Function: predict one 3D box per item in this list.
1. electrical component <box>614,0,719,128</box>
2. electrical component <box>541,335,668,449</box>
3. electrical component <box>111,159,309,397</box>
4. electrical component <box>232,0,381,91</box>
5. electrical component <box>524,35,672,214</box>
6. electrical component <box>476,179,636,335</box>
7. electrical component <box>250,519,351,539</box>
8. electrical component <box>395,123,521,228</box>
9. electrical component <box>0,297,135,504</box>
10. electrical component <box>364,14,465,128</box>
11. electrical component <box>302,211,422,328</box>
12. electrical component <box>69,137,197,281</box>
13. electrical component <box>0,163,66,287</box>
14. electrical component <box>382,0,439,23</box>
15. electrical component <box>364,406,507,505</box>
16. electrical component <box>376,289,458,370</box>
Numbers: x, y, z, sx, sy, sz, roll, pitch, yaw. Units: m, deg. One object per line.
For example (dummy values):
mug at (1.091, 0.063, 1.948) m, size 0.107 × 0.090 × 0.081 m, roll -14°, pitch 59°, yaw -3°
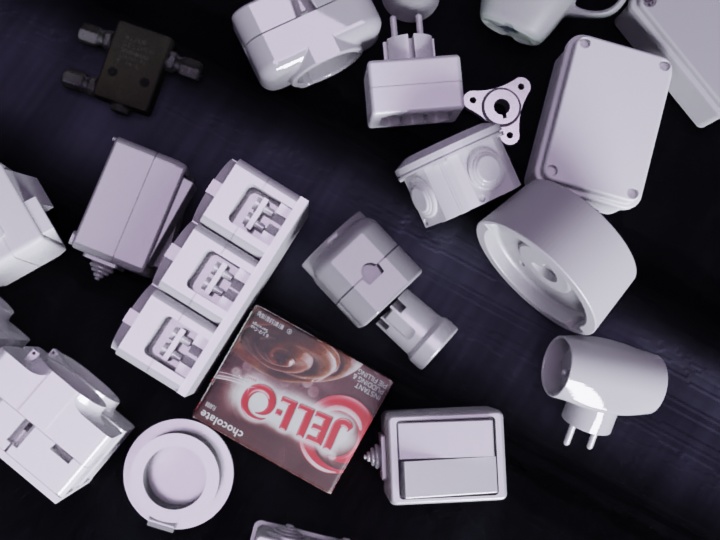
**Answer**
electrical component at (0.264, -0.179, 0.784) m, size 0.109 × 0.056 × 0.108 m, roll -38°, pitch 89°, yaw -5°
electrical component at (0.167, 0.091, 0.763) m, size 0.077 × 0.043 × 0.079 m, roll 12°, pitch 106°, yaw -17°
electrical component at (-0.101, 0.005, 0.733) m, size 0.062 × 0.089 × 0.150 m, roll 32°, pitch 85°, yaw 0°
electrical component at (-0.036, -0.170, 0.768) m, size 0.095 × 0.053 × 0.059 m, roll -26°, pitch 88°, yaw -5°
electrical component at (0.171, -0.103, 0.773) m, size 0.078 × 0.057 × 0.113 m, roll 15°, pitch 85°, yaw -2°
electrical component at (0.140, -0.015, 0.742) m, size 0.060 × 0.108 × 0.108 m, roll -44°, pitch 89°, yaw -11°
electrical component at (-0.041, 0.228, 0.741) m, size 0.100 × 0.048 × 0.099 m, roll 14°, pitch 85°, yaw -2°
electrical component at (0.069, -0.067, 0.754) m, size 0.080 × 0.080 × 0.051 m, roll -25°, pitch 93°, yaw -5°
electrical component at (-0.242, 0.065, 0.713) m, size 0.186 × 0.105 × 0.060 m, roll 40°, pitch 85°, yaw 0°
electrical component at (0.036, -0.146, 0.773) m, size 0.066 × 0.047 × 0.076 m, roll -5°, pitch 86°, yaw -3°
electrical component at (0.000, 0.000, 0.736) m, size 0.054 × 0.095 × 0.059 m, roll -43°, pitch 89°, yaw -5°
electrical component at (-0.156, -0.034, 0.747) m, size 0.061 × 0.061 × 0.096 m, roll 22°, pitch 85°, yaw -2°
electrical component at (-0.241, -0.032, 0.725) m, size 0.061 × 0.096 × 0.061 m, roll -30°, pitch 89°, yaw -6°
electrical component at (0.039, -0.208, 0.769) m, size 0.044 × 0.065 × 0.044 m, roll 0°, pitch 86°, yaw -3°
electrical component at (0.051, 0.128, 0.747) m, size 0.096 × 0.061 × 0.061 m, roll -2°, pitch 86°, yaw -3°
electrical component at (0.040, 0.041, 0.764) m, size 0.046 × 0.040 × 0.040 m, roll 42°, pitch 85°, yaw 5°
